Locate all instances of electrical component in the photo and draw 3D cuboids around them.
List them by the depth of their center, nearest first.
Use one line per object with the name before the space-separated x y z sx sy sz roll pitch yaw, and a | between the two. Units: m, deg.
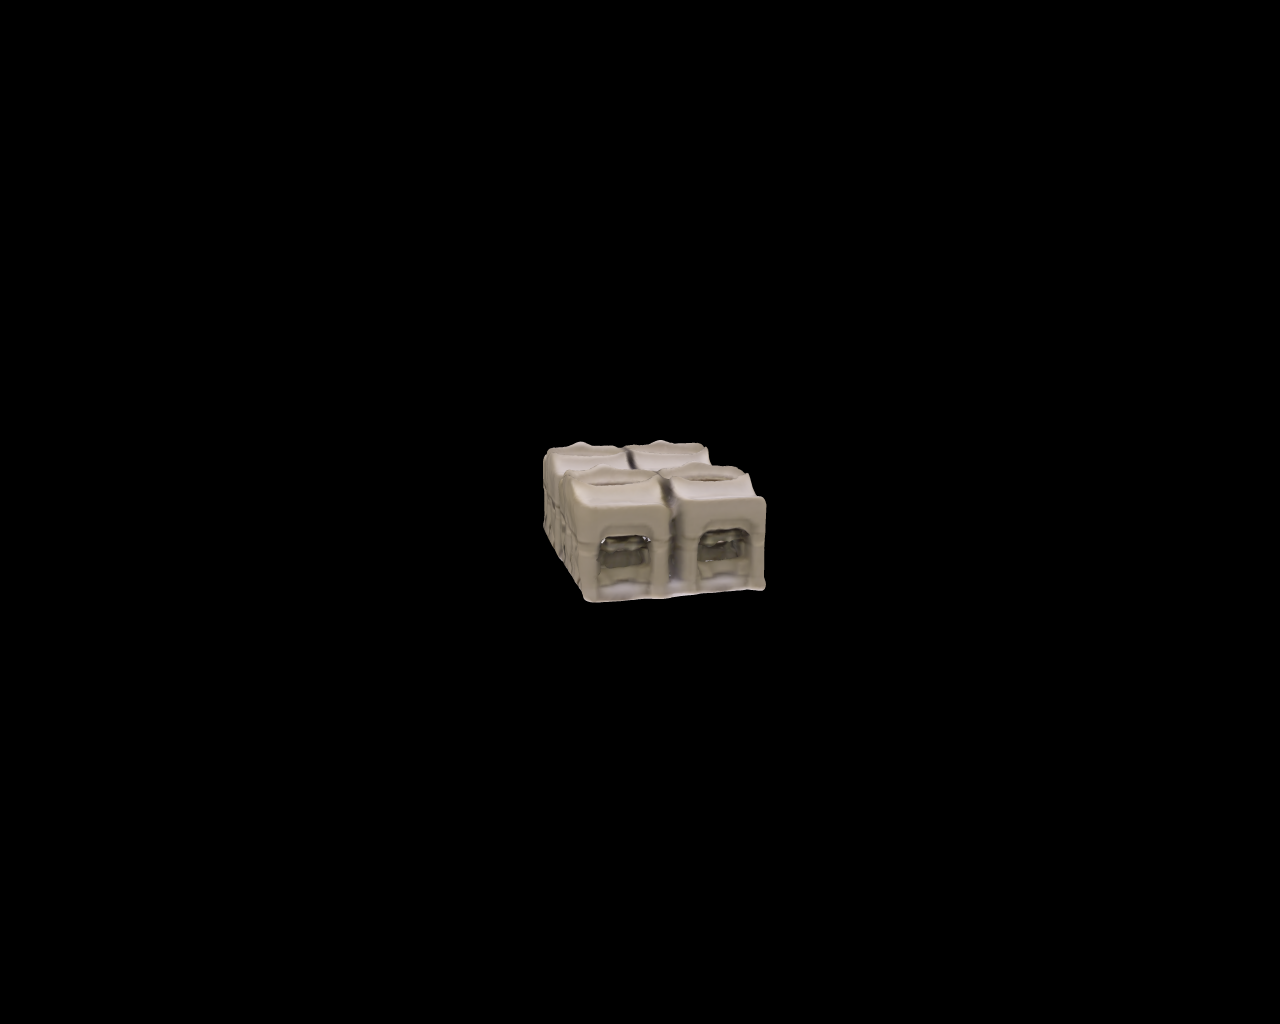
electrical component | 0.001 -0.003 0.650 0.105 0.060 0.186 -2 12 -11
